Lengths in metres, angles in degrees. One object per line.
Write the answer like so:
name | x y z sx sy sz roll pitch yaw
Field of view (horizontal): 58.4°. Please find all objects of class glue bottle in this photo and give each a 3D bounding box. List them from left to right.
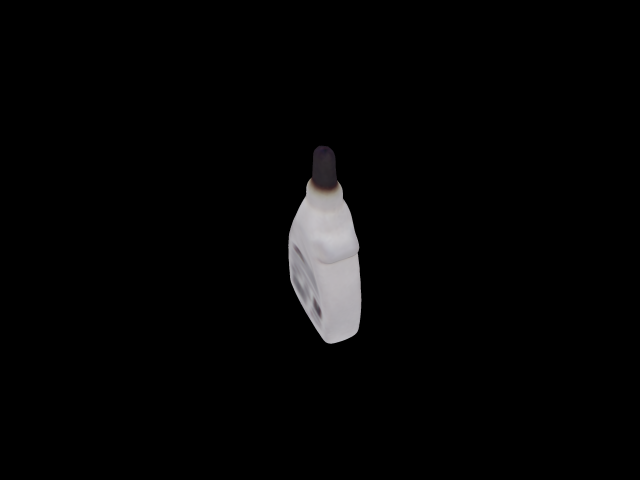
glue bottle | 0.004 0.001 0.400 0.037 0.173 0.078 -21 55 -15
